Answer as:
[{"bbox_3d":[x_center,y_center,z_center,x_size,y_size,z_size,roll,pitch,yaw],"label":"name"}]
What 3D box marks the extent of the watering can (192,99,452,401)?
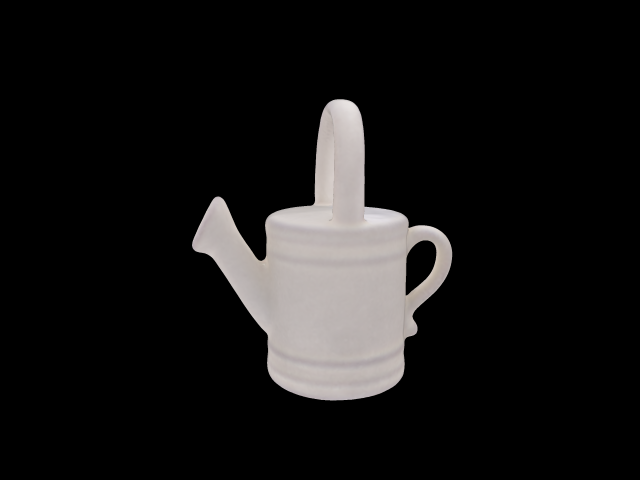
[{"bbox_3d":[0.004,0.002,0.398,0.173,0.194,0.100,-6,13,-28],"label":"watering can"}]
